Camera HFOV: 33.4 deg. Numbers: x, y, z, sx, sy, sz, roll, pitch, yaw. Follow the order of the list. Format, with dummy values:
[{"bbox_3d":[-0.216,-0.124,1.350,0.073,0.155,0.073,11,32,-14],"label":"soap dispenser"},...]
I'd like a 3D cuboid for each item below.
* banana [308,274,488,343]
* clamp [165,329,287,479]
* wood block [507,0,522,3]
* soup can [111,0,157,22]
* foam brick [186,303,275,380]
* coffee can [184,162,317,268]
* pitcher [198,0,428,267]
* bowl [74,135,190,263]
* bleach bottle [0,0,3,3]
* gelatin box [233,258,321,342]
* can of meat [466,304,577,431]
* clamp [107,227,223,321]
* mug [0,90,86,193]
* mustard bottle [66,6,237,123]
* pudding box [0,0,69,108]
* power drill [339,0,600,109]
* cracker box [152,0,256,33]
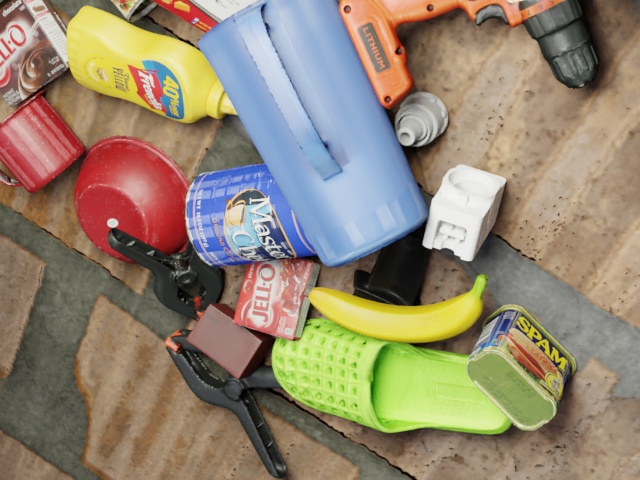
[{"bbox_3d":[0.084,0.072,1.079,0.198,0.037,0.069,-7,103,27],"label":"banana"},{"bbox_3d":[-0.085,0.164,1.252,0.210,0.036,0.165,39,117,6],"label":"clamp"},{"bbox_3d":[0.194,-0.250,0.777,0.091,0.205,0.090,-6,114,28],"label":"wood block"},{"bbox_3d":[-0.196,-0.274,1.043,0.102,0.068,0.069,48,126,-4],"label":"soup can"},{"bbox_3d":[-0.100,0.113,1.203,0.078,0.051,0.053,35,95,15],"label":"foam brick"},{"bbox_3d":[-0.051,-0.029,1.087,0.141,0.102,0.103,-7,113,30],"label":"coffee can"},{"bbox_3d":[-0.002,-0.102,0.953,0.145,0.149,0.243,-24,93,55],"label":"pitcher"},{"bbox_3d":[-0.219,-0.033,1.197,0.162,0.055,0.162,12,122,20],"label":"bowl"},{"bbox_3d":[-0.429,-0.256,1.174,0.251,0.068,0.102,-26,102,37],"label":"bleach bottle"},{"bbox_3d":[-0.047,0.058,1.152,0.073,0.030,0.089,15,88,20],"label":"gelatin box"},{"bbox_3d":[0.199,0.127,1.062,0.102,0.083,0.058,45,126,-2],"label":"can of meat"},{"bbox_3d":[-0.163,0.030,1.180,0.120,0.039,0.171,-8,131,-3],"label":"clamp"},{"bbox_3d":[-0.324,-0.100,1.189,0.117,0.093,0.081,-33,104,25],"label":"mug"},{"bbox_3d":[-0.162,-0.168,1.087,0.192,0.058,0.096,22,145,12],"label":"mustard bottle"},{"bbox_3d":[-0.321,-0.208,1.159,0.114,0.039,0.090,-25,104,35],"label":"pudding box"},{"bbox_3d":[0.124,-0.184,0.905,0.188,0.057,0.184,-25,96,10],"label":"power drill"},{"bbox_3d":[-0.088,-0.295,0.936,0.164,0.072,0.214,27,132,-30],"label":"cracker box"}]
